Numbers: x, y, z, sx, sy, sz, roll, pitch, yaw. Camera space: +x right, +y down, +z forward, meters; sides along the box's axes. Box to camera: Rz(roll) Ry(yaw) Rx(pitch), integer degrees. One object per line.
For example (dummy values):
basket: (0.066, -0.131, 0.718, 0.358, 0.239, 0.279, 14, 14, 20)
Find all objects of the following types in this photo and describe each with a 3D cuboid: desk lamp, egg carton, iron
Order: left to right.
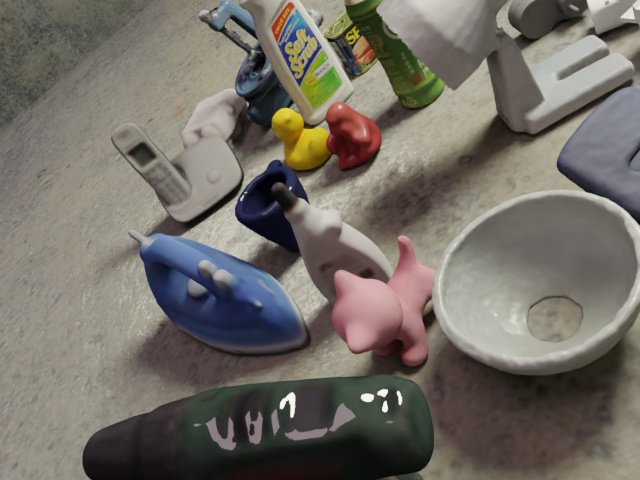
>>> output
iron: (-0.130, 0.049, 0.678, 0.257, 0.142, 0.119, 13, 62, 48)
egg carton: (-0.192, -0.214, 1.067, 0.107, 0.070, 0.150, -14, 44, 32)
desk lamp: (0.192, -0.221, 0.610, 0.203, 0.214, 0.117, -30, 38, 15)

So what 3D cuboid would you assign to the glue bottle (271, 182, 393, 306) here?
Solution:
glue bottle: (0.005, 0.002, 0.579, 0.078, 0.174, 0.037, -26, 39, 19)

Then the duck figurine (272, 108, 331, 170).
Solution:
duck figurine: (-0.034, -0.157, 0.853, 0.077, 0.086, 0.104, -48, 37, -10)

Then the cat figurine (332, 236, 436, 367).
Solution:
cat figurine: (0.060, 0.056, 0.522, 0.067, 0.118, 0.128, 11, 60, 47)

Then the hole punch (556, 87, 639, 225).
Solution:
hole punch: (0.273, -0.065, 0.480, 0.109, 0.091, 0.100, -46, 37, -7)

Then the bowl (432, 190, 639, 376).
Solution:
bowl: (0.180, 0.044, 0.464, 0.167, 0.075, 0.167, -24, 39, 22)

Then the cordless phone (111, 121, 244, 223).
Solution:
cordless phone: (-0.224, -0.130, 0.910, 0.147, 0.186, 0.094, -36, 37, 7)

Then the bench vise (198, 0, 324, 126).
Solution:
bench vise: (-0.095, -0.336, 0.980, 0.121, 0.220, 0.208, 9, 59, 46)

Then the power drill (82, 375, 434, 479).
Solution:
power drill: (-0.015, 0.166, 0.398, 0.229, 0.209, 0.075, -23, 40, 23)

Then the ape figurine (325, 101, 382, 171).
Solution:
ape figurine: (0.039, -0.147, 0.773, 0.076, 0.092, 0.077, -45, 37, -6)

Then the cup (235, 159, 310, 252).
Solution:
cup: (-0.045, -0.040, 0.734, 0.091, 0.095, 0.117, -21, 41, 25)
